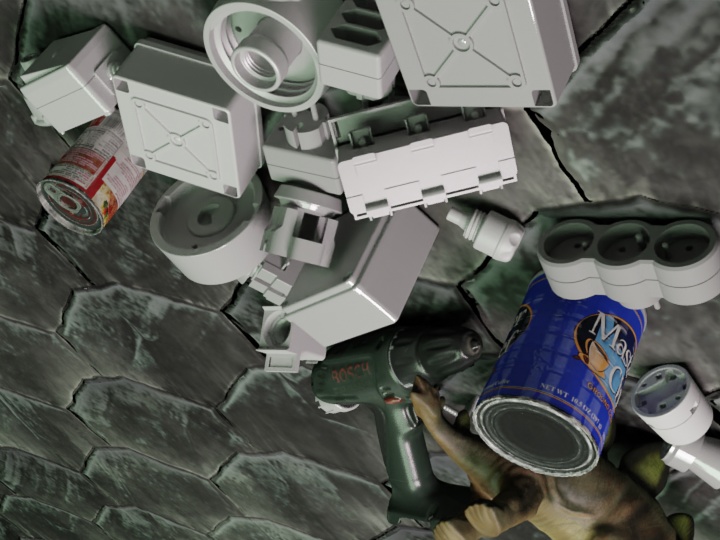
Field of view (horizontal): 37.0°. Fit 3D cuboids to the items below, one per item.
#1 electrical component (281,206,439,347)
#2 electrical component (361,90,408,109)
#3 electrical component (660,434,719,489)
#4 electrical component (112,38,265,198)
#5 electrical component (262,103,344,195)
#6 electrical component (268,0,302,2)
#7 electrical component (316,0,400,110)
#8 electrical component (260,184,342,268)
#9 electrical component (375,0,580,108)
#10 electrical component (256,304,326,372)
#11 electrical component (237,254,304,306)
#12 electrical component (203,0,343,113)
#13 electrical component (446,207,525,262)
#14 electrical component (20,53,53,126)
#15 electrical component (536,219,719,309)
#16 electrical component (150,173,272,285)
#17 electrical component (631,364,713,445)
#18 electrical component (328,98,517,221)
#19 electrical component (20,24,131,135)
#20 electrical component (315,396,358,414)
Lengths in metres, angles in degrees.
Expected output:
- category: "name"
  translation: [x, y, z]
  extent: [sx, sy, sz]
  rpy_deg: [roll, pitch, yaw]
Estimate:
- category: "electrical component"
  translation: [0.000, 0.000, 0.914]
  extent: [0.056, 0.108, 0.109]
  rpy_deg: [40, 145, -21]
- category: "electrical component"
  translation: [0.031, -0.104, 0.813]
  extent: [0.077, 0.044, 0.079]
  rpy_deg: [20, 145, 14]
- category: "electrical component"
  translation: [0.303, 0.163, 0.961]
  extent: [0.055, 0.045, 0.045]
  rpy_deg: [26, 146, 6]
- category: "electrical component"
  translation: [-0.140, -0.126, 0.896]
  extent: [0.109, 0.056, 0.108]
  rpy_deg: [18, 145, 13]
- category: "electrical component"
  translation: [-0.040, -0.108, 0.857]
  extent: [0.066, 0.047, 0.076]
  rpy_deg: [14, 143, 22]
- category: "electrical component"
  translation: [-0.052, -0.219, 0.715]
  extent: [0.095, 0.053, 0.059]
  rpy_deg: [12, 142, 25]
- category: "electrical component"
  translation: [0.006, -0.146, 0.757]
  extent: [0.047, 0.065, 0.076]
  rpy_deg: [18, 145, 17]
- category: "electrical component"
  translation: [-0.047, -0.036, 0.883]
  extent: [0.058, 0.057, 0.078]
  rpy_deg: [14, 180, -18]
- category: "electrical component"
  translation: [0.075, -0.162, 0.693]
  extent: [0.109, 0.056, 0.108]
  rpy_deg: [6, 139, 31]
- category: "electrical component"
  translation: [-0.065, 0.065, 1.079]
  extent: [0.042, 0.081, 0.064]
  rpy_deg: [-2, 164, 40]
- category: "electrical component"
  translation: [-0.089, -0.001, 1.036]
  extent: [0.055, 0.048, 0.066]
  rpy_deg: [28, 147, -11]
- category: "electrical component"
  translation: [-0.063, -0.165, 0.788]
  extent: [0.108, 0.060, 0.108]
  rpy_deg: [20, 145, 14]
- category: "electrical component"
  translation: [0.099, -0.033, 0.865]
  extent: [0.061, 0.035, 0.035]
  rpy_deg: [27, 146, 9]
- category: "electrical component"
  translation: [-0.283, -0.164, 0.968]
  extent: [0.048, 0.048, 0.062]
  rpy_deg: [4, 132, 33]
- category: "electrical component"
  translation: [0.209, 0.005, 0.816]
  extent: [0.138, 0.052, 0.073]
  rpy_deg: [2, 138, 34]
- category: "electrical component"
  translation: [-0.126, -0.036, 0.965]
  extent: [0.108, 0.108, 0.060]
  rpy_deg: [9, 147, 28]
- category: "electrical component"
  translation: [0.268, 0.116, 0.918]
  extent: [0.055, 0.055, 0.047]
  rpy_deg: [-12, 132, 45]
- category: "electrical component"
  translation: [0.046, -0.080, 0.759]
  extent: [0.121, 0.063, 0.078]
  rpy_deg: [-13, 115, 5]
- category: "electrical component"
  translation: [-0.234, -0.166, 0.912]
  extent: [0.096, 0.061, 0.061]
  rpy_deg: [-10, 130, 44]
- category: "electrical component"
  translation: [-0.024, 0.137, 1.174]
  extent: [0.040, 0.040, 0.046]
  rpy_deg: [38, 151, -12]
